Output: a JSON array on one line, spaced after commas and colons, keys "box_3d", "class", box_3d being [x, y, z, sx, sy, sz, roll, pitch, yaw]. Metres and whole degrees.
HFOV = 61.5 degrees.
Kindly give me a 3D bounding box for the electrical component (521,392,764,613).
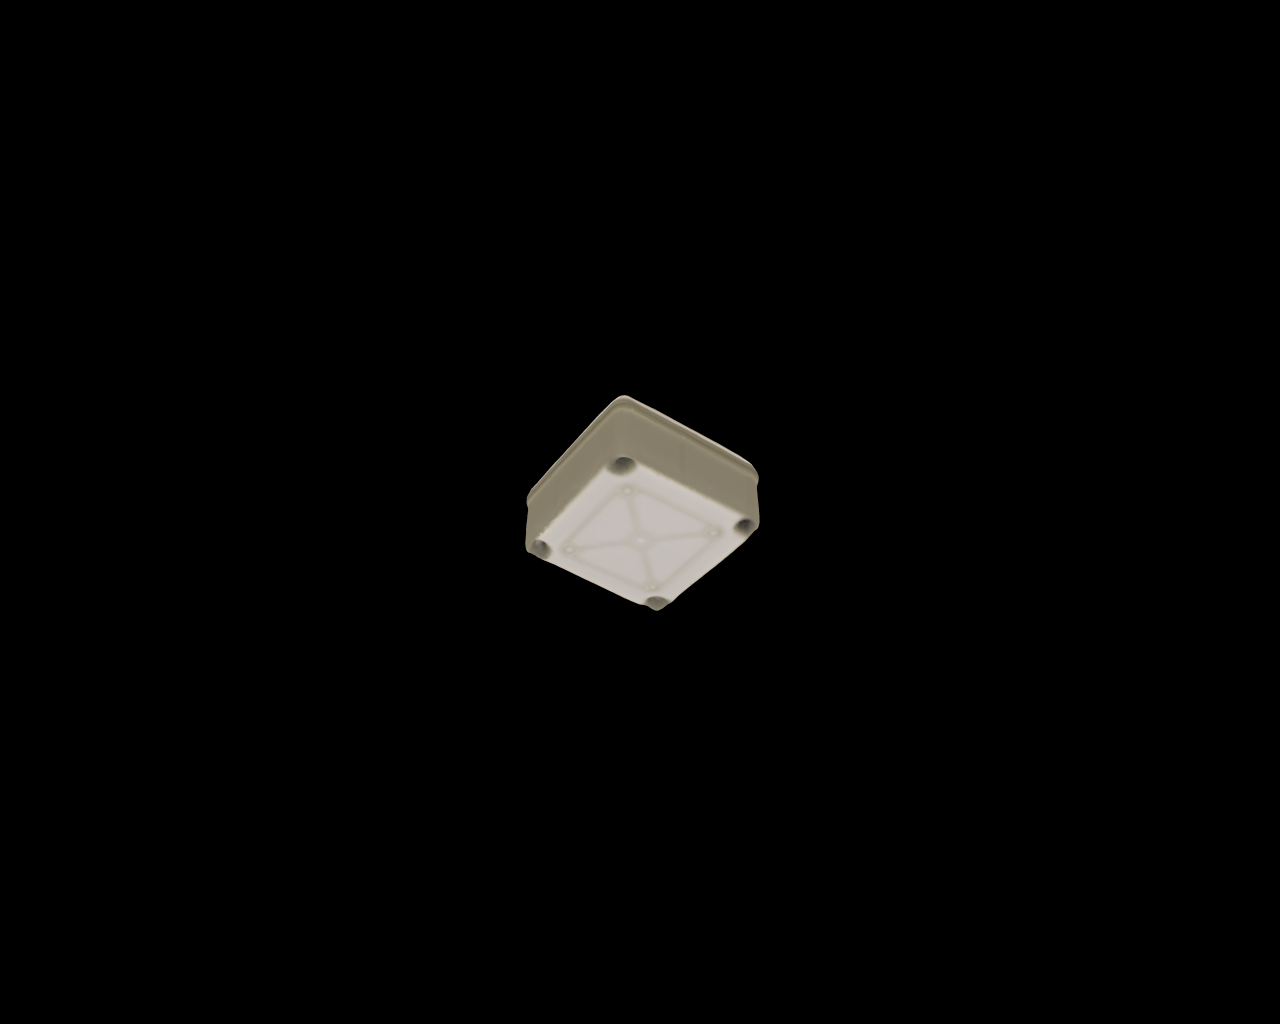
[{"box_3d": [0.001, -0.003, 0.650, 0.109, 0.056, 0.108, 26, -49, -25], "class": "electrical component"}]
